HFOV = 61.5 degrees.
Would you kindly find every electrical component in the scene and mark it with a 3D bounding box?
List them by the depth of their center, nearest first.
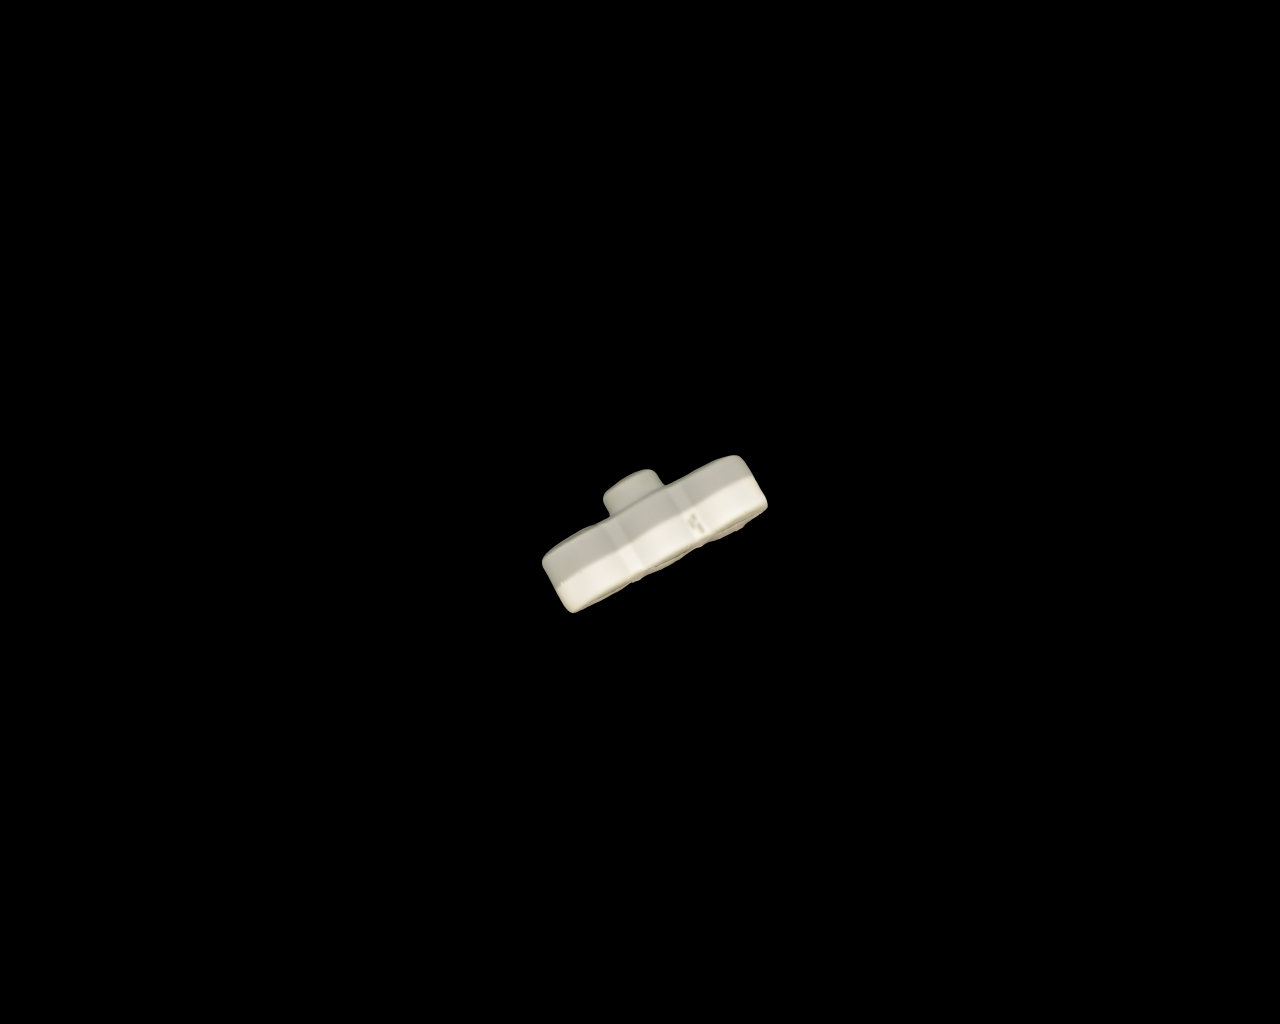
[{"bbox_3d":[0.001,-0.003,0.650,0.138,0.073,0.052,-28,-7,-4],"label":"electrical component"}]
